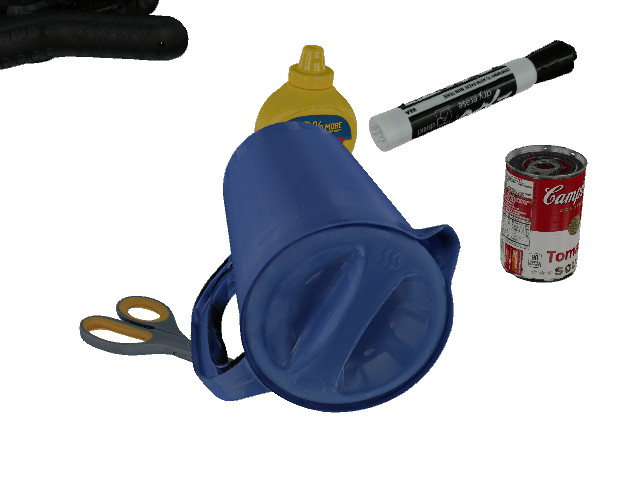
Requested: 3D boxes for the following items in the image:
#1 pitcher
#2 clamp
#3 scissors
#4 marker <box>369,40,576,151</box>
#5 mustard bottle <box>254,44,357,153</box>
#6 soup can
[{"bbox_3d":[-0.013,0.008,0.750,0.149,0.145,0.243,6,23,-14],"label":"pitcher"},{"bbox_3d":[-0.166,-0.130,0.639,0.171,0.039,0.120,-3,22,-7],"label":"clamp"},{"bbox_3d":[-0.116,0.090,0.968,0.202,0.016,0.096,10,28,5],"label":"scissors"},{"bbox_3d":[0.081,-0.077,0.554,0.121,0.020,0.020,-24,7,-16],"label":"marker"},{"bbox_3d":[-0.014,-0.087,0.994,0.096,0.192,0.058,-5,28,-19],"label":"mustard bottle"},{"bbox_3d":[0.191,-0.023,0.923,0.068,0.102,0.068,-1,27,1],"label":"soup can"}]
